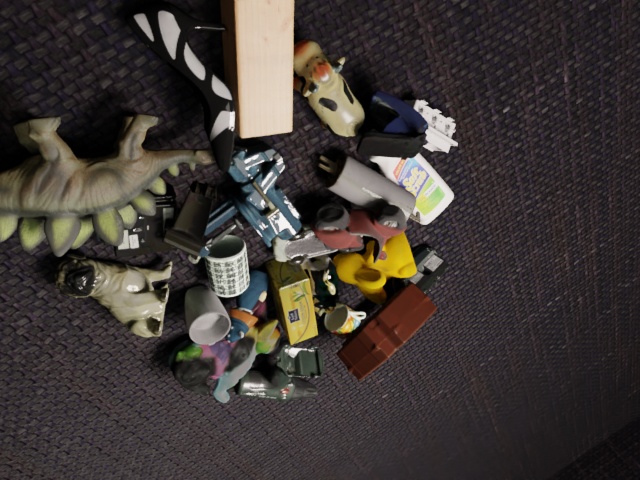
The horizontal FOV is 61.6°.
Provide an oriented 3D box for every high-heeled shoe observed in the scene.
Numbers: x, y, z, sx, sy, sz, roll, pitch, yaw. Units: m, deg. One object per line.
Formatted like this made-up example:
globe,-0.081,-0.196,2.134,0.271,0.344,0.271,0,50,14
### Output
high-heeled shoe,-0.204,-0.221,0.800,0.145,0.086,0.248,-5,105,-12

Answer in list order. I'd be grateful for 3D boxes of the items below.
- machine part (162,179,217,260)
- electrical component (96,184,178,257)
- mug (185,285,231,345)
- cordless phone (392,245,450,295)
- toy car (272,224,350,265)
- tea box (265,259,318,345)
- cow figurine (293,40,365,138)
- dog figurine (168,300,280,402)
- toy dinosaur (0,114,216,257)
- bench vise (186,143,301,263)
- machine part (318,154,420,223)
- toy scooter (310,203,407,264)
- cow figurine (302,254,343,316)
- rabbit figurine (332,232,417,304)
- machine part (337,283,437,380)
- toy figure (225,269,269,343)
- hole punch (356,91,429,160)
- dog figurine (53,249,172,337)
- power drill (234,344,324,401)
machine part,-0.212,-0.034,0.887,0.084,0.039,0.138,31,118,-1
electrical component,-0.315,-0.034,0.921,0.134,0.058,0.114,-5,122,-25
mug,-0.226,0.147,1.062,0.081,0.107,0.109,-19,133,-13
cordless phone,0.227,0.112,1.299,0.146,0.089,0.184,-40,159,-29
toy car,-0.002,-0.003,1.107,0.202,0.056,0.073,-13,120,-21
tea box,-0.059,0.125,1.140,0.068,0.098,0.169,-18,131,-15
cow figurine,0.011,-0.247,0.895,0.085,0.127,0.194,-41,134,0
dog figurine,-0.187,0.220,1.138,0.191,0.109,0.219,36,97,-37
toy dinosaur,-0.375,-0.079,0.778,0.471,0.105,0.198,-11,100,-23
bench vise,-0.151,-0.055,0.954,0.240,0.129,0.223,-38,129,-4
machine part,0.099,-0.095,1.047,0.243,0.079,0.079,29,107,-19
toy scooter,0.077,-0.008,1.043,0.184,0.075,0.135,0,139,11
cow figurine,0.012,0.108,1.165,0.068,0.098,0.167,-26,130,-17
rabbit figurine,0.114,0.058,1.165,0.173,0.162,0.121,-10,141,1
machine part,0.141,0.192,1.156,0.201,0.087,0.201,-37,169,-40
toy figure,-0.149,0.136,1.088,0.057,0.064,0.154,27,77,-33
hole punch,0.130,-0.199,0.955,0.116,0.142,0.092,8,79,-3
dog figurine,-0.376,0.105,0.974,0.190,0.121,0.172,8,116,-16
power drill,-0.070,0.316,1.253,0.232,0.086,0.207,11,148,-26
